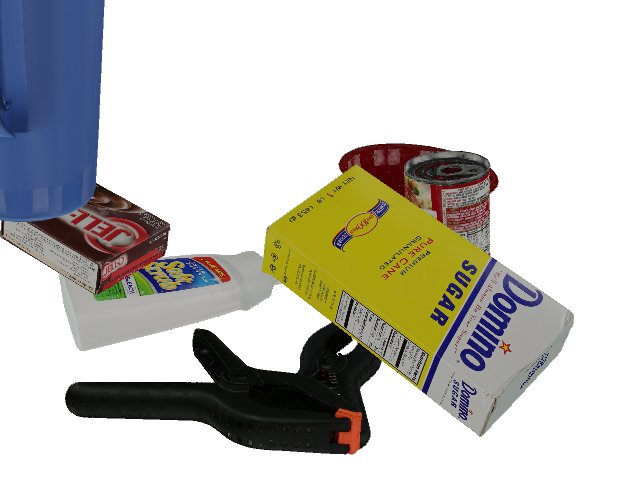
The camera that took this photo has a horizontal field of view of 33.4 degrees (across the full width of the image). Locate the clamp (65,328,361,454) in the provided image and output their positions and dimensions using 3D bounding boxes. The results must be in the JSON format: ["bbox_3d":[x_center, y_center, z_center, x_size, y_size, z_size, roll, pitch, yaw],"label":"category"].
[{"bbox_3d":[-0.060,0.113,0.801,0.210,0.036,0.164,9,18,22],"label":"clamp"}]

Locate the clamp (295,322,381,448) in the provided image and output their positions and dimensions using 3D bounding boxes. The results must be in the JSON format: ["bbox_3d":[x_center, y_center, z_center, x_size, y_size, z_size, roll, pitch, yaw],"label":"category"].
[{"bbox_3d":[0.018,0.130,1.000,0.120,0.039,0.171,16,45,25],"label":"clamp"}]

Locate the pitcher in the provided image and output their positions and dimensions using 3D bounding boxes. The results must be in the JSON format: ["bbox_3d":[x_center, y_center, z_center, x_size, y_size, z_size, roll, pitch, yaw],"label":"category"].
[{"bbox_3d":[-0.223,-0.136,0.780,0.145,0.243,0.148,27,34,36],"label":"pitcher"}]

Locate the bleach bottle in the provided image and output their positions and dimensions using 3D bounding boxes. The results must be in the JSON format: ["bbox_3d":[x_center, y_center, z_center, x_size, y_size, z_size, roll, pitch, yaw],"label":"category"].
[{"bbox_3d":[-0.159,0.053,1.202,0.250,0.068,0.103,-12,36,-18],"label":"bleach bottle"}]

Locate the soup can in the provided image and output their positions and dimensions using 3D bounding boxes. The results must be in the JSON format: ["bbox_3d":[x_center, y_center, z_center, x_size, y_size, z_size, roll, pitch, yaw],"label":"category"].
[{"bbox_3d":[0.103,-0.013,0.859,0.068,0.102,0.068,-4,24,2],"label":"soup can"}]

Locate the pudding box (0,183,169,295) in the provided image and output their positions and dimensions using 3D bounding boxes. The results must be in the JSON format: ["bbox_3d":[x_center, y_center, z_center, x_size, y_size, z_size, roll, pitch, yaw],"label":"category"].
[{"bbox_3d":[-0.199,-0.008,0.900,0.114,0.039,0.089,26,32,21],"label":"pudding box"}]

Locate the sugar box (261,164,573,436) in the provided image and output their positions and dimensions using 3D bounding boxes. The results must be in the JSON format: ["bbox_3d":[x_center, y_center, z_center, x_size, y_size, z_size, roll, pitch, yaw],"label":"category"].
[{"bbox_3d":[0.058,0.031,0.658,0.176,0.048,0.093,34,50,23],"label":"sugar box"}]

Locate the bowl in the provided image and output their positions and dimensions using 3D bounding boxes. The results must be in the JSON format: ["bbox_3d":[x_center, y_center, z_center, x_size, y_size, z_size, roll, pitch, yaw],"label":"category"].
[{"bbox_3d":[0.097,-0.047,1.085,0.162,0.055,0.162,4,24,-2],"label":"bowl"}]
